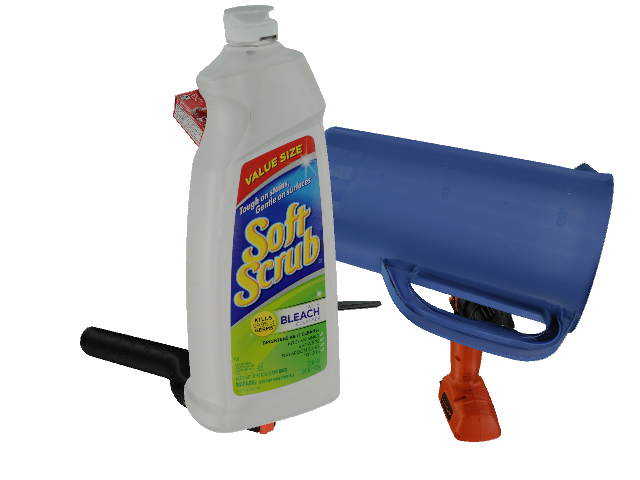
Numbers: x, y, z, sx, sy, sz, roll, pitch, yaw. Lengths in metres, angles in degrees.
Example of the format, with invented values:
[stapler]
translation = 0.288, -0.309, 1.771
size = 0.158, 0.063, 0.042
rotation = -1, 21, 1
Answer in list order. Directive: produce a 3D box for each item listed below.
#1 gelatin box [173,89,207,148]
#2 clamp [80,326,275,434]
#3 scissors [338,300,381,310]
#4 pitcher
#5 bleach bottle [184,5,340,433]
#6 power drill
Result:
[gelatin box]
translation = -0.086, -0.110, 1.009
size = 0.073, 0.089, 0.030
rotation = -22, -31, -33
[clamp]
translation = -0.089, 0.108, 0.924
size = 0.164, 0.036, 0.210
rotation = -8, 21, -39
[scissors]
translation = -0.026, 0.085, 1.197
size = 0.201, 0.016, 0.096
rotation = 4, 24, -5
[pitcher]
translation = 0.105, -0.007, 0.870
size = 0.243, 0.145, 0.149
rotation = 14, 16, 8
[bleach bottle]
translation = -0.042, -0.014, 0.651
size = 0.102, 0.251, 0.068
rotation = -12, 21, -23
[power drill]
translation = 0.167, 0.118, 1.145
size = 0.057, 0.188, 0.184
rotation = -1, 24, -4
